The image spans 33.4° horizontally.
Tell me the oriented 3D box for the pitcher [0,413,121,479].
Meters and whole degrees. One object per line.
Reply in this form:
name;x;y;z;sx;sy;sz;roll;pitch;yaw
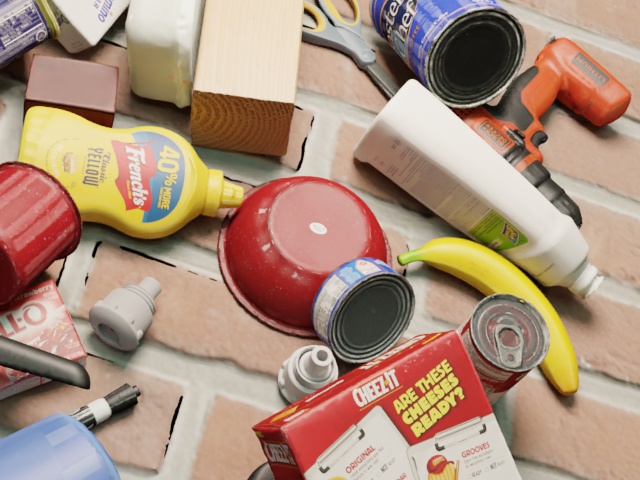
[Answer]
pitcher;-0.246;0.227;0.707;0.242;0.149;0.145;-28;57;-30

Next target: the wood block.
wood block;-0.064;-0.192;0.994;0.090;0.090;0.206;6;62;-4

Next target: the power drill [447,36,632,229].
power drill;0.225;-0.108;1.056;0.184;0.057;0.187;45;60;11

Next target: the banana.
banana;0.164;0.056;0.963;0.198;0.037;0.069;38;77;8

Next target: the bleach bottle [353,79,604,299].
bleach bottle;0.152;-0.035;0.983;0.251;0.103;0.068;41;67;1

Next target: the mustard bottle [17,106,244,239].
mustard bottle;-0.160;-0.051;0.914;0.191;0.058;0.096;9;77;-12

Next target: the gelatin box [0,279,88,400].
gelatin box;-0.238;0.080;0.837;0.089;0.030;0.073;-20;68;-25

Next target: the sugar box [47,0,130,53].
sugar box;-0.250;-0.265;0.966;0.176;0.048;0.093;52;51;-30

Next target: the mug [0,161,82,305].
mug;-0.255;-0.010;0.830;0.117;0.093;0.081;39;37;-4

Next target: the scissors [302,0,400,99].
scissors;0.026;-0.184;1.068;0.096;0.016;0.202;-13;66;-21

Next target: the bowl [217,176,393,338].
bowl;-0.006;0.001;0.932;0.162;0.055;0.162;7;60;-12

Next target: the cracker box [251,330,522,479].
cracker box;0.067;0.198;0.795;0.164;0.072;0.214;-25;92;-27

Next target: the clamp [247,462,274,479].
clamp;-0.044;0.223;0.808;0.120;0.039;0.171;26;54;-7

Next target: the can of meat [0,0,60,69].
can of meat;-0.292;-0.183;0.932;0.083;0.057;0.102;-40;34;-27

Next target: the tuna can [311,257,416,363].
tuna can;0.036;0.058;0.893;0.086;0.086;0.034;-21;36;-25

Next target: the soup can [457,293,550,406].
soup can;0.140;0.097;0.891;0.068;0.102;0.068;7;60;-12

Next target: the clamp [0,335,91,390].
clamp;-0.296;0.085;0.782;0.164;0.036;0.210;-43;86;-13

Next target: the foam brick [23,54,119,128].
foam brick;-0.220;-0.124;0.944;0.078;0.051;0.053;8;59;-12

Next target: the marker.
marker;-0.192;0.143;0.821;0.121;0.020;0.020;-27;72;-26

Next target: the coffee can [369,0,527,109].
coffee can;0.120;-0.204;1.024;0.102;0.103;0.140;-7;37;-19
